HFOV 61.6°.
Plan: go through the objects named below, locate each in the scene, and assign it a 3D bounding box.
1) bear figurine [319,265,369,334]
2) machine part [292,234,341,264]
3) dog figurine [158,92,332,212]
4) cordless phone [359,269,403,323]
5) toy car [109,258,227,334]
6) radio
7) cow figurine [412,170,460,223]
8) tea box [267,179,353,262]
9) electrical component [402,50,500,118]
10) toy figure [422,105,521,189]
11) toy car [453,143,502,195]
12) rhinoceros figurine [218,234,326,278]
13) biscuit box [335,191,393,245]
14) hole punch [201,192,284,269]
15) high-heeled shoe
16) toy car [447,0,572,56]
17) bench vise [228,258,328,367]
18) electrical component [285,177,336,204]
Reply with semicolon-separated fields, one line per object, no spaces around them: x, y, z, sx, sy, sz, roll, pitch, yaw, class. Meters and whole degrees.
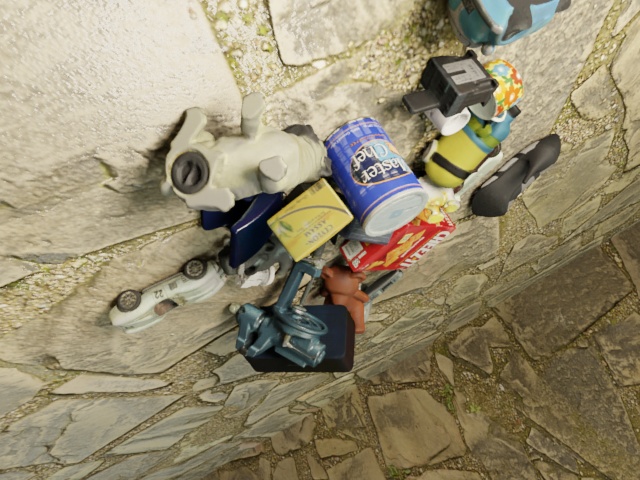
0.051;0.135;1.224;0.120;0.132;0.195;6;164;6;bear figurine
-0.002;-0.003;0.997;0.139;0.039;0.084;-26;165;-12;machine part
-0.085;-0.087;0.664;0.172;0.121;0.190;-9;176;15;dog figurine
0.140;0.137;1.386;0.184;0.089;0.146;-36;155;6;cordless phone
-0.248;0.092;0.890;0.202;0.056;0.073;-25;156;-7;toy car
-0.041;0.212;1.164;0.230;0.131;0.073;-3;142;17;radio
0.158;-0.092;0.945;0.167;0.098;0.068;10;144;-28;cow figurine
-0.009;-0.026;0.758;0.098;0.068;0.169;-37;178;5;tea box
0.171;-0.208;0.726;0.119;0.075;0.047;-16;155;-22;electrical component
0.247;-0.162;0.883;0.180;0.089;0.082;-39;146;28;toy figure
0.262;-0.124;1.026;0.089;0.053;0.202;-11;150;-43;toy car
-0.075;0.011;0.897;0.190;0.073;0.112;-22;157;-16;rhinoceros figurine
0.073;-0.035;0.938;0.202;0.059;0.062;9;108;-64;biscuit box
-0.101;-0.032;0.768;0.116;0.092;0.142;-23;153;-22;hole punch
0.427;-0.142;1.188;0.145;0.086;0.248;-52;-176;-22;high-heeled shoe
0.200;-0.272;0.612;0.162;0.109;0.103;-28;-178;-32;toy car
-0.067;0.134;1.081;0.128;0.224;0.240;11;105;-62;bench vise
-0.019;-0.069;0.861;0.094;0.021;0.063;-43;154;28;electrical component
